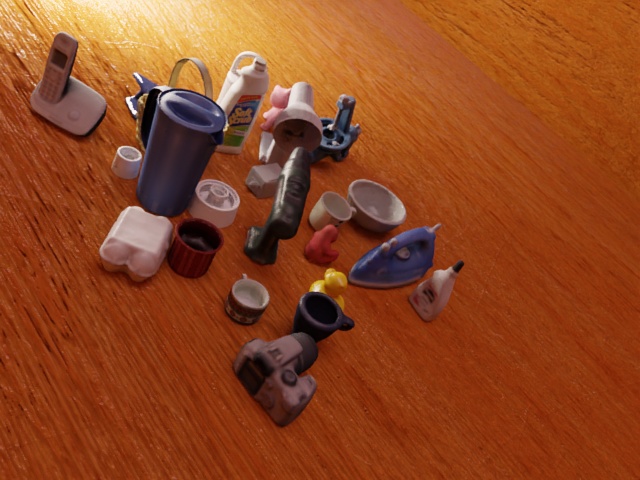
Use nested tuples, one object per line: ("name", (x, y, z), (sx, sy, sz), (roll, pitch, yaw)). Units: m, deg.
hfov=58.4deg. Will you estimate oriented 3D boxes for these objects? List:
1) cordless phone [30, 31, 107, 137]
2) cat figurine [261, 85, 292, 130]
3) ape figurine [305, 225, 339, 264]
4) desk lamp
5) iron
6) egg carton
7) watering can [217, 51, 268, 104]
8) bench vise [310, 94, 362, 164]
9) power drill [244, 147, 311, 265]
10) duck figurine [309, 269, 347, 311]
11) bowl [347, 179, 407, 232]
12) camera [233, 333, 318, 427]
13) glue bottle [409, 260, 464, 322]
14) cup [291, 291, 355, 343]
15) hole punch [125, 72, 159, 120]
("cordless phone", (-0.513, -0.323, 1.194), (0.147, 0.185, 0.094), (30, 36, -3))
("cat figurine", (-0.112, -0.373, 1.602), (0.067, 0.117, 0.127), (19, 38, -17))
("ape figurine", (0.012, 0.005, 1.279), (0.076, 0.092, 0.077), (1, 46, -35))
("desk lamp", (-0.074, -0.276, 1.437), (0.118, 0.213, 0.203), (17, 39, -20))
("iron", (0.181, 0.028, 1.334), (0.259, 0.141, 0.118), (-14, 56, -45))
("egg carton", (-0.331, 0.006, 1.046), (0.107, 0.069, 0.150), (22, 37, -13))
("watering can", (-0.201, -0.412, 1.517), (0.101, 0.194, 0.172), (19, 38, -17))
("bench vise", (0.047, -0.315, 1.565), (0.121, 0.219, 0.208), (35, 36, 4))
("power drill", (-0.083, -0.060, 1.186), (0.076, 0.208, 0.229), (21, 38, -15))
("duck figurine", (0.027, 0.107, 1.177), (0.078, 0.086, 0.104), (8, 42, -29))
("bowl", (0.134, -0.075, 1.475), (0.168, 0.074, 0.167), (20, 38, -16))
("camera", (-0.051, 0.217, 0.981), (0.143, 0.100, 0.137), (46, 39, 19))
("glue bottle", (0.269, 0.104, 1.284), (0.037, 0.173, 0.078), (-10, 53, -43))
("cup", (-0.002, 0.163, 1.084), (0.118, 0.095, 0.091), (20, 38, -16))
("hole punch", (-0.401, -0.342, 1.377), (0.101, 0.091, 0.108), (-7, 51, -41))
